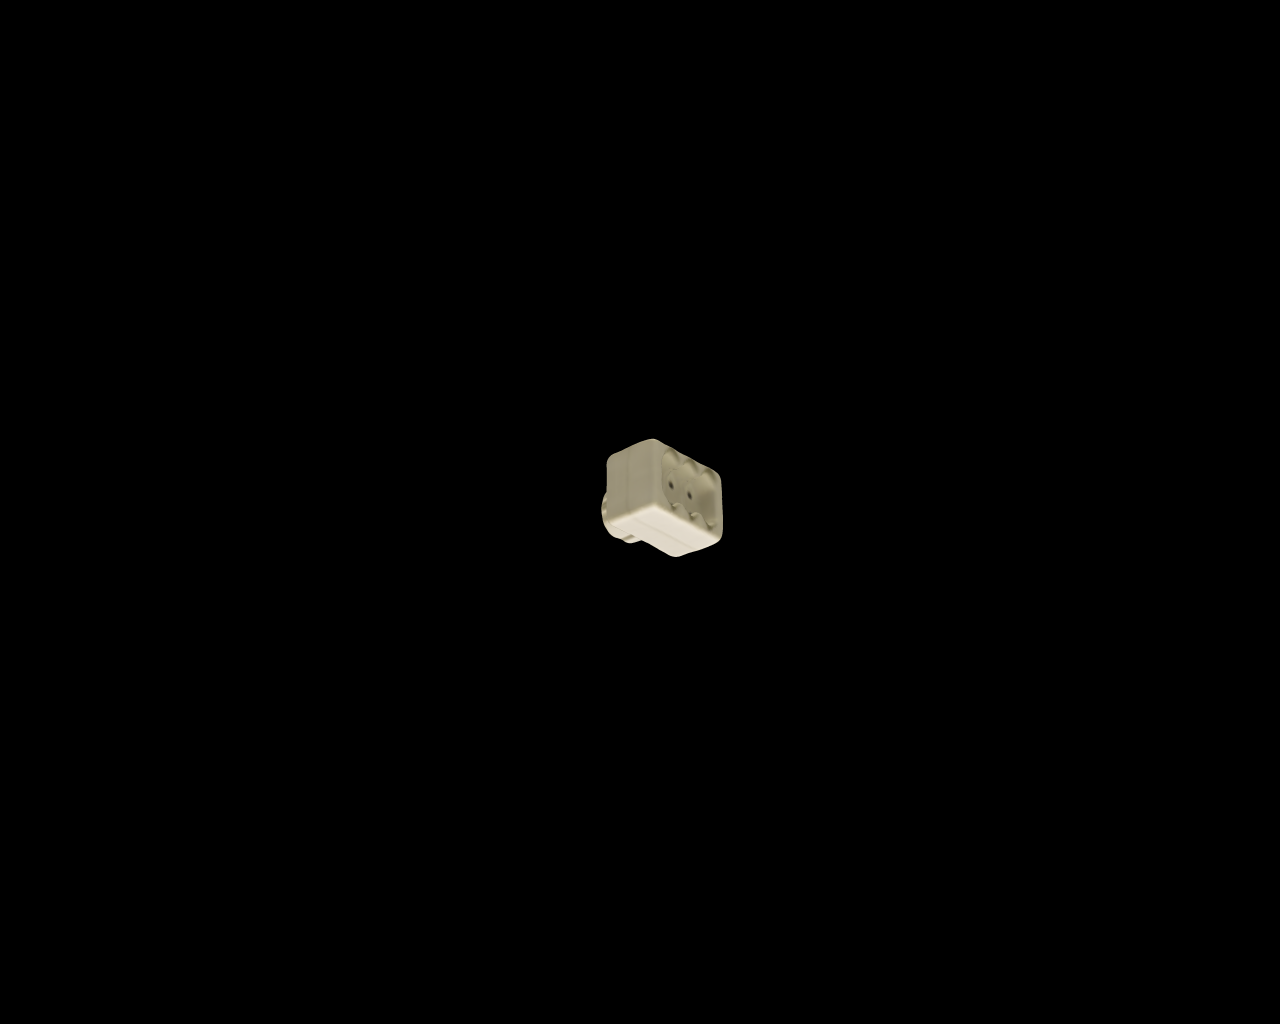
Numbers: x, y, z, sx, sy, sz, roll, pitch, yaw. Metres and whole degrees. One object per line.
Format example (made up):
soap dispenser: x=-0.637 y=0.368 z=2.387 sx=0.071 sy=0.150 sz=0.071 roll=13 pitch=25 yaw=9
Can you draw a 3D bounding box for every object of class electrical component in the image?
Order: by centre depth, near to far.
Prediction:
electrical component: x=0.001 y=-0.003 z=0.650 sx=0.076 sy=0.047 sz=0.065 roll=-21 pitch=-33 yaw=36
